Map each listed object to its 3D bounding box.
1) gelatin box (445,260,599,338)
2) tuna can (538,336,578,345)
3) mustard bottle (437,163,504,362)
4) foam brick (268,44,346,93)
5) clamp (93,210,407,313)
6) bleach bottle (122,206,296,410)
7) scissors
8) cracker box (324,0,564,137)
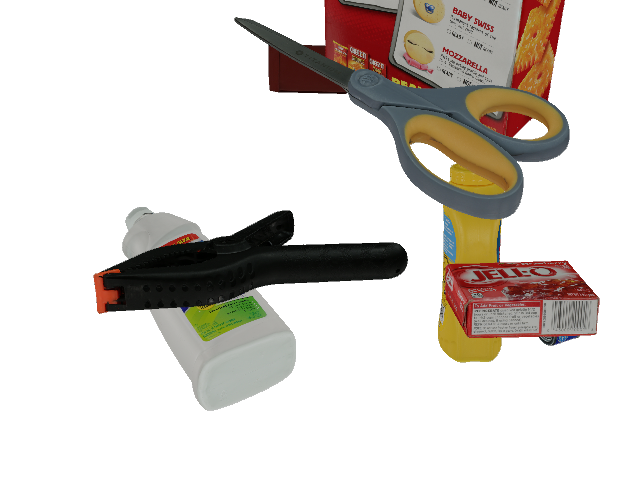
[{"bbox_3d":[0.133,0.038,0.719,0.089,0.030,0.073,-1,18,-3],"label":"gelatin box"},{"bbox_3d":[0.254,0.072,1.180,0.033,0.086,0.086,-18,3,-9],"label":"tuna can"},{"bbox_3d":[0.136,0.007,0.966,0.058,0.192,0.096,0,17,4],"label":"mustard bottle"},{"bbox_3d":[-0.014,-0.185,1.152,0.078,0.051,0.053,-1,11,-14],"label":"foam brick"},{"bbox_3d":[-0.055,0.018,0.755,0.209,0.036,0.165,-15,17,-37],"label":"clamp"},{"bbox_3d":[-0.126,0.047,1.001,0.102,0.068,0.251,-20,43,-26],"label":"bleach bottle"},{"bbox_3d":[0.045,-0.080,0.549,0.096,0.016,0.202,-23,49,-23],"label":"scissors"},{"bbox_3d":[0.085,-0.194,0.732,0.164,0.214,0.072,28,51,27],"label":"cracker box"}]
